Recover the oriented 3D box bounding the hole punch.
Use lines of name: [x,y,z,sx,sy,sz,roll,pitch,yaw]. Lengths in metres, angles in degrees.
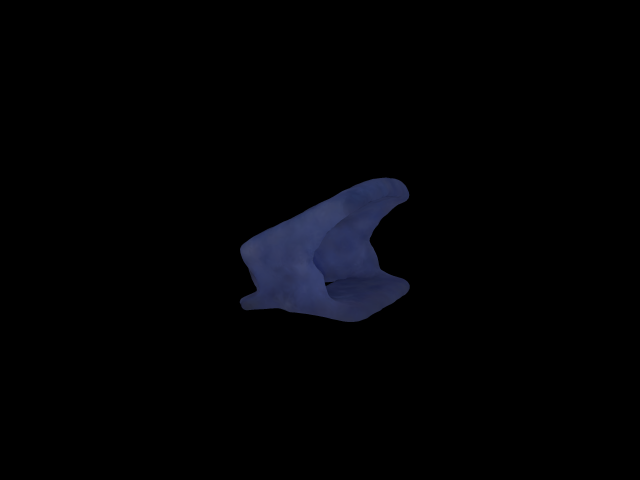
hole punch: [0.004,0.001,0.400,0.100,0.091,0.109,5,11,28]
